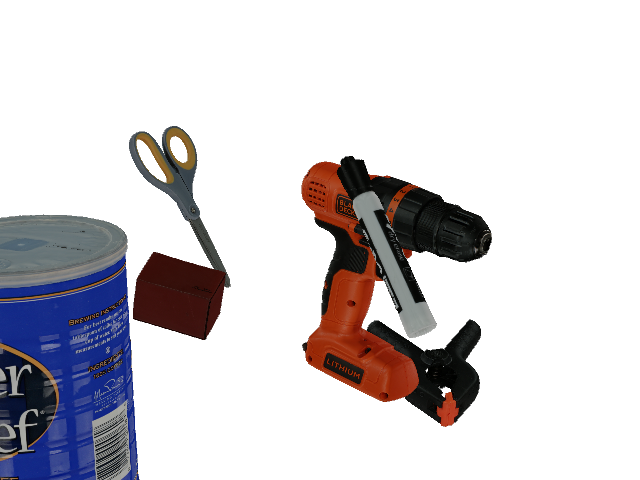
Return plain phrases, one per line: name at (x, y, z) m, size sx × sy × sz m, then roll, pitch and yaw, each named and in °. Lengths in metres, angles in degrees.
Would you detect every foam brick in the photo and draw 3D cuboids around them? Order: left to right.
foam brick at (-0.139, 0.054, 1.050) m, size 0.078 × 0.051 × 0.053 m, roll 16°, pitch 33°, yaw 6°

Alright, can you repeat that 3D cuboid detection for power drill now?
power drill at (0.056, 0.038, 0.910) m, size 0.185 × 0.188 × 0.057 m, roll 23°, pitch 26°, yaw 38°

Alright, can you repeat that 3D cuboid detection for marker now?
marker at (0.038, 0.001, 0.651) m, size 0.020 × 0.121 × 0.020 m, roll -20°, pitch -19°, yaw -7°

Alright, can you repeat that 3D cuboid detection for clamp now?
clamp at (0.123, 0.124, 1.067) m, size 0.120 × 0.039 × 0.171 m, roll -9°, pitch 29°, yaw -9°

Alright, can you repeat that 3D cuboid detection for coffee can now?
coffee can at (-0.146, 0.067, 0.542) m, size 0.103 × 0.140 × 0.103 m, roll 0°, pitch 16°, yaw 0°

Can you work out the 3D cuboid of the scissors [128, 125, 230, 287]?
scissors at (-0.144, -0.049, 1.233) m, size 0.016 × 0.201 × 0.096 m, roll -24°, pitch 19°, yaw 42°
